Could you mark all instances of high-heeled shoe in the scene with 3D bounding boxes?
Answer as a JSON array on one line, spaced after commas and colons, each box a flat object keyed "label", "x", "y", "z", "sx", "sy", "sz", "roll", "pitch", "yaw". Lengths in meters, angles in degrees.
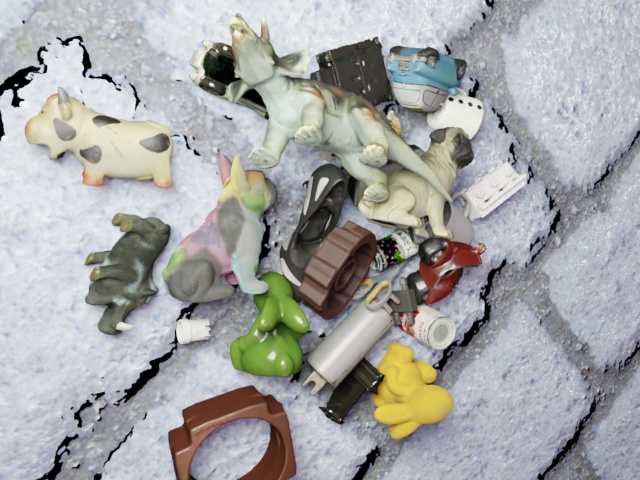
[{"label": "high-heeled shoe", "x": -0.002, "y": -0.003, "z": 0.897, "sx": 0.086, "sy": 0.145, "sz": 0.248, "roll": 1, "pitch": 99, "yaw": -25}]

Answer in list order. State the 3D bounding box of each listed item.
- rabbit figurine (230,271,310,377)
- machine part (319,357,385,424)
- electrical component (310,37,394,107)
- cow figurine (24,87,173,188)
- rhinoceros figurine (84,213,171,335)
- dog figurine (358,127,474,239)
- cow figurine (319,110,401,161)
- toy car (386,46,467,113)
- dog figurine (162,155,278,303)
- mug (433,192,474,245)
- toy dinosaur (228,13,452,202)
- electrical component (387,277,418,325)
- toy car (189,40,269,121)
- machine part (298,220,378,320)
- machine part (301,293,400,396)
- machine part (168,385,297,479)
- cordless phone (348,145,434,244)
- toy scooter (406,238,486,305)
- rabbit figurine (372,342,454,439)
[{"label": "rabbit figurine", "x": -0.085, "y": 0.137, "z": 0.899, "sx": 0.121, "sy": 0.159, "sz": 0.170, "roll": 0, "pitch": 85, "yaw": -16}, {"label": "machine part", "x": 0.060, "y": 0.291, "z": 1.032, "sx": 0.139, "sy": 0.084, "sz": 0.039, "roll": -52, "pitch": 149, "yaw": 5}, {"label": "electrical component", "x": 0.050, "y": -0.272, "z": 0.916, "sx": 0.134, "sy": 0.058, "sz": 0.114, "roll": -25, "pitch": 108, "yaw": -20}, {"label": "cow figurine", "x": -0.307, "y": -0.143, "z": 0.758, "sx": 0.195, "sy": 0.086, "sz": 0.127, "roll": 2, "pitch": 106, "yaw": -23}, {"label": "rhinoceros figurine", "x": -0.294, "y": 0.050, "z": 0.816, "sx": 0.112, "sy": 0.073, "sz": 0.190, "roll": 26, "pitch": 87, "yaw": -38}, {"label": "dog figurine", "x": 0.159, "y": -0.109, "z": 0.892, "sx": 0.172, "sy": 0.121, "sz": 0.190, "roll": 14, "pitch": 86, "yaw": -33}, {"label": "cow figurine", "x": 0.080, "y": -0.186, "z": 0.925, "sx": 0.167, "sy": 0.098, "sz": 0.068, "roll": -18, "pitch": 103, "yaw": -20}, {"label": "toy car", "x": 0.179, "y": -0.272, "z": 0.930, "sx": 0.161, "sy": 0.109, "sz": 0.102, "roll": -9, "pitch": 112, "yaw": -53}, {"label": "dog figurine", "x": -0.157, "y": -0.024, "z": 0.843, "sx": 0.191, "sy": 0.109, "sz": 0.219, "roll": -6, "pitch": 99, "yaw": -25}, {"label": "mug", "x": 0.258, "y": -0.035, "z": 1.055, "sx": 0.107, "sy": 0.081, "sz": 0.109, "roll": 30, "pitch": 87, "yaw": -39}, {"label": "toy dinosaur", "x": 0.021, "y": -0.176, "z": 0.793, "sx": 0.404, "sy": 0.131, "sz": 0.192, "roll": 19, "pitch": 53, "yaw": -30}, {"label": "electrical component", "x": 0.157, "y": 0.118, "z": 1.043, "sx": 0.021, "sy": 0.063, "sz": 0.094, "roll": -11, "pitch": 91, "yaw": -40}, {"label": "toy car", "x": -0.107, "y": -0.242, "z": 0.848, "sx": 0.201, "sy": 0.056, "sz": 0.073, "roll": 21, "pitch": 91, "yaw": -25}, {"label": "machine part", "x": 0.032, "y": 0.051, "z": 0.925, "sx": 0.179, "sy": 0.056, "sz": 0.179, "roll": -46, "pitch": 156, "yaw": -28}, {"label": "machine part", "x": 0.057, "y": 0.188, "z": 1.002, "sx": 0.243, "sy": 0.079, "sz": 0.079, "roll": -46, "pitch": 115, "yaw": -10}, {"label": "machine part", "x": -0.152, "y": 0.370, "z": 0.936, "sx": 0.201, "sy": 0.087, "sz": 0.200, "roll": -14, "pitch": 106, "yaw": -21}, {"label": "cordless phone", "x": 0.131, "y": -0.069, "z": 0.970, "sx": 0.147, "sy": 0.089, "sz": 0.184, "roll": -21, "pitch": 104, "yaw": -20}, {"label": "toy scooter", "x": 0.244, "y": 0.053, "z": 1.027, "sx": 0.135, "sy": 0.075, "sz": 0.183, "roll": -12, "pitch": 141, "yaw": -14}, {"label": "rabbit figurine", "x": 0.173, "y": 0.294, "z": 1.027, "sx": 0.162, "sy": 0.173, "sz": 0.121, "roll": -43, "pitch": 119, "yaw": -16}]
